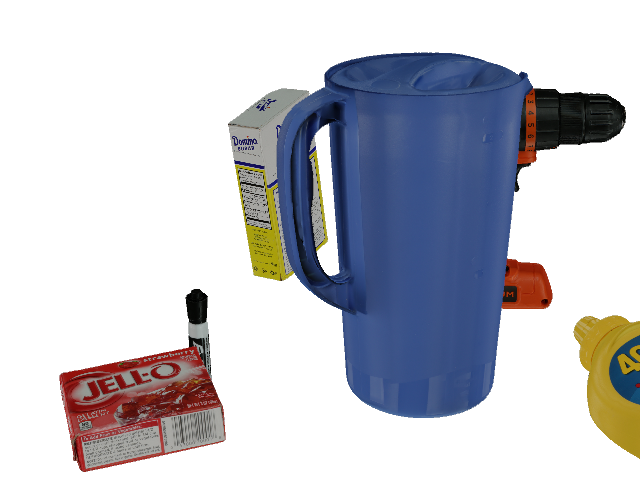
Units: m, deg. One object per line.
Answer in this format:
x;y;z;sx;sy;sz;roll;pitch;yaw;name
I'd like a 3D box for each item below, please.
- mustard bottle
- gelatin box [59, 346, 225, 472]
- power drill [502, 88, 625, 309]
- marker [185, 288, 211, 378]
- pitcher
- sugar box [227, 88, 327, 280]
0.213;0.096;0.618;0.096;0.058;0.192;-19;31;-19;mustard bottle
-0.109;0.100;0.646;0.089;0.030;0.073;-10;25;-16;gelatin box
0.162;-0.037;0.909;0.184;0.188;0.057;1;17;9;power drill
-0.105;0.098;0.930;0.020;0.121;0.020;0;25;0;marker
0.061;-0.003;0.738;0.149;0.243;0.144;5;21;16;pitcher
-0.041;-0.056;1.082;0.048;0.176;0.093;10;34;31;sugar box
